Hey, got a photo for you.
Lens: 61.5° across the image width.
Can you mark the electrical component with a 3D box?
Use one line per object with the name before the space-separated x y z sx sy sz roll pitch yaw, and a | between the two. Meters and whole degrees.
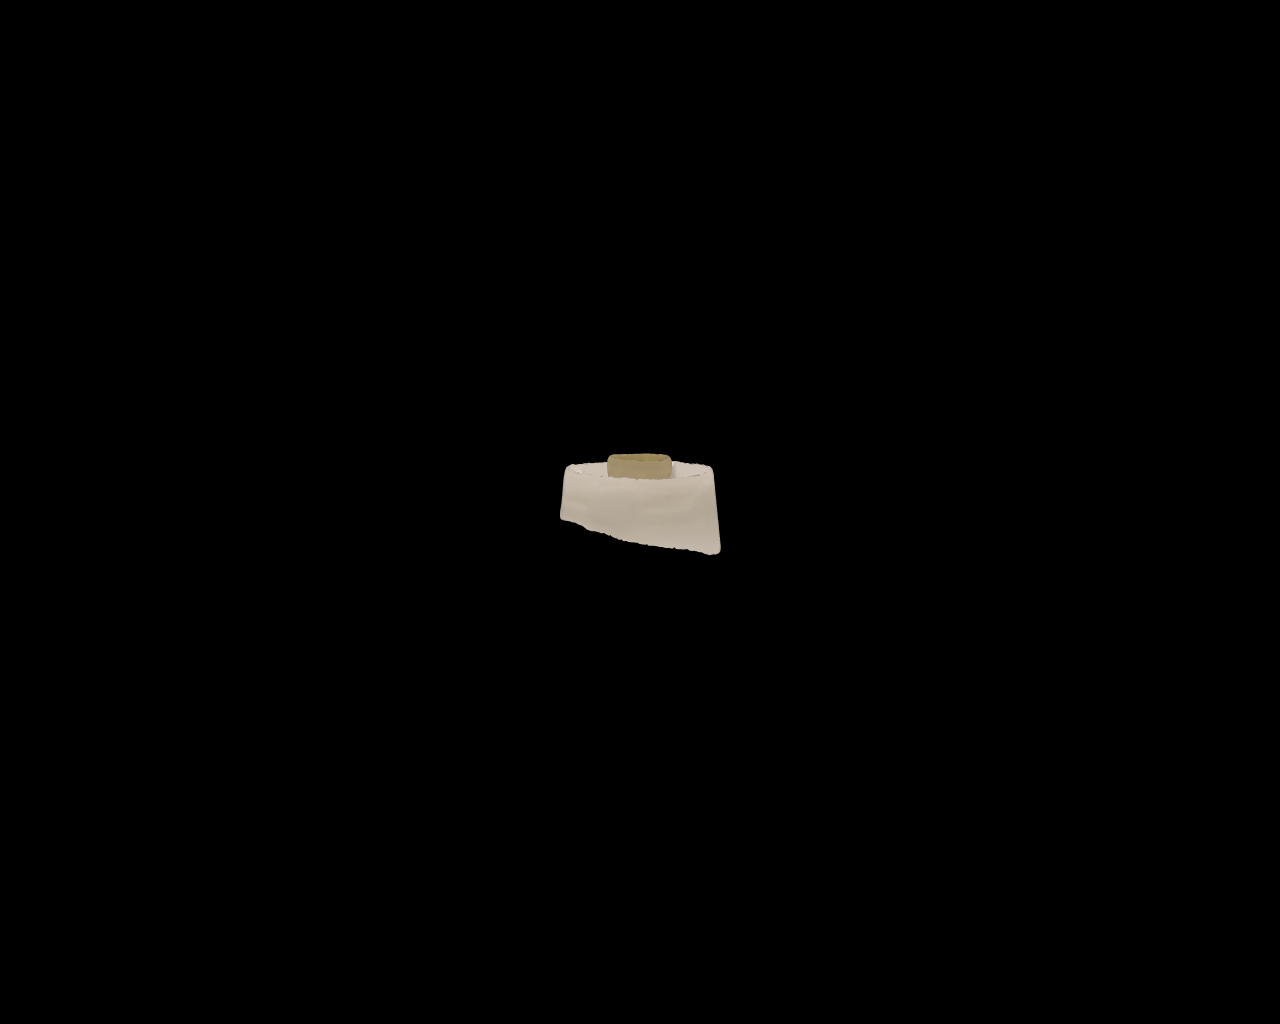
electrical component | 0.001 -0.003 0.650 0.099 0.064 0.099 0 9 0
